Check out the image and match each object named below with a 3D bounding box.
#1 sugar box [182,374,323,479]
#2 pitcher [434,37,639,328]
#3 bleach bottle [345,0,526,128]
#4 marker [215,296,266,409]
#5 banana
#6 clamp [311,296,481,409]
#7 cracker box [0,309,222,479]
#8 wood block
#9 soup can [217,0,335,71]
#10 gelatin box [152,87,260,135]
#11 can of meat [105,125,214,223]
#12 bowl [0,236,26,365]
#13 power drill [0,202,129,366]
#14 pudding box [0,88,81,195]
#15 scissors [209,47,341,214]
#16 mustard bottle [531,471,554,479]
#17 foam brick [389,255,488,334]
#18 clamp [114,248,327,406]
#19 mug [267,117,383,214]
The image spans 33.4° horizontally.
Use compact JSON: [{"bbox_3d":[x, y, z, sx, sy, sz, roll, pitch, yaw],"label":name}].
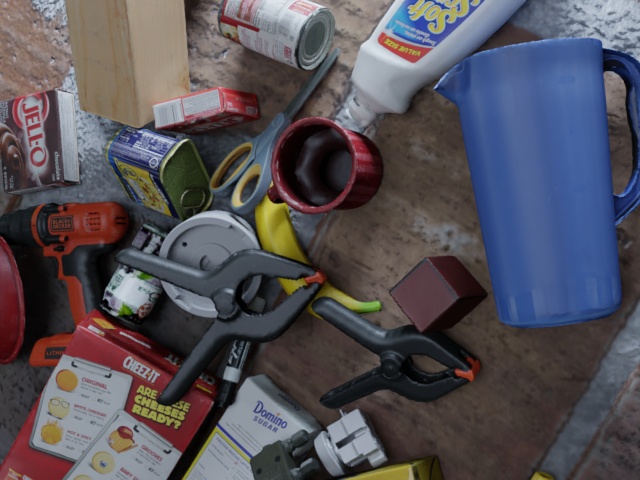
[{"bbox_3d":[-0.080,0.238,1.122,0.093,0.048,0.176,39,104,21],"label":"sugar box"},{"bbox_3d":[0.205,-0.051,0.936,0.149,0.144,0.243,-8,90,39],"label":"pitcher"},{"bbox_3d":[0.117,-0.203,1.009,0.103,0.068,0.251,48,112,20],"label":"bleach bottle"},{"bbox_3d":[-0.084,0.117,1.113,0.020,0.020,0.121,10,73,27],"label":"marker"},{"bbox_3d":[-0.020,0.015,1.097,0.069,0.037,0.198,-37,75,-4],"label":"banana"},{"bbox_3d":[0.067,0.108,1.038,0.172,0.039,0.120,-6,114,23],"label":"clamp"},{"bbox_3d":[-0.228,0.207,1.153,0.164,0.072,0.214,30,104,-4],"label":"cracker box"},{"bbox_3d":[-0.202,-0.235,1.106,0.090,0.090,0.206,19,128,27],"label":"wood block"},{"bbox_3d":[-0.044,-0.220,1.086,0.102,0.068,0.068,27,102,24],"label":"soup can"},{"bbox_3d":[-0.119,-0.134,1.123,0.089,0.073,0.030,-10,86,26],"label":"gelatin box"},{"bbox_3d":[-0.171,-0.071,1.137,0.084,0.102,0.057,20,61,28],"label":"can of meat"},{"bbox_3d":[-0.403,0.071,1.248,0.162,0.055,0.162,12,105,50],"label":"bowl"},{"bbox_3d":[-0.298,0.050,1.225,0.185,0.057,0.187,-4,90,30],"label":"power drill"},{"bbox_3d":[-0.329,-0.114,1.250,0.090,0.039,0.113,-8,87,27],"label":"pudding box"},{"bbox_3d":[-0.040,-0.103,1.095,0.202,0.016,0.096,-41,43,21],"label":"scissors"},{"bbox_3d":[0.173,0.302,0.984,0.096,0.058,0.192,26,102,30],"label":"mustard bottle"},{"bbox_3d":[0.112,0.050,1.004,0.051,0.078,0.053,-46,69,21],"label":"foam brick"},{"bbox_3d":[-0.094,0.075,1.067,0.210,0.036,0.164,-10,92,10],"label":"clamp"},{"bbox_3d":[0.001,-0.065,1.056,0.117,0.081,0.093,-31,77,23],"label":"mug"}]
